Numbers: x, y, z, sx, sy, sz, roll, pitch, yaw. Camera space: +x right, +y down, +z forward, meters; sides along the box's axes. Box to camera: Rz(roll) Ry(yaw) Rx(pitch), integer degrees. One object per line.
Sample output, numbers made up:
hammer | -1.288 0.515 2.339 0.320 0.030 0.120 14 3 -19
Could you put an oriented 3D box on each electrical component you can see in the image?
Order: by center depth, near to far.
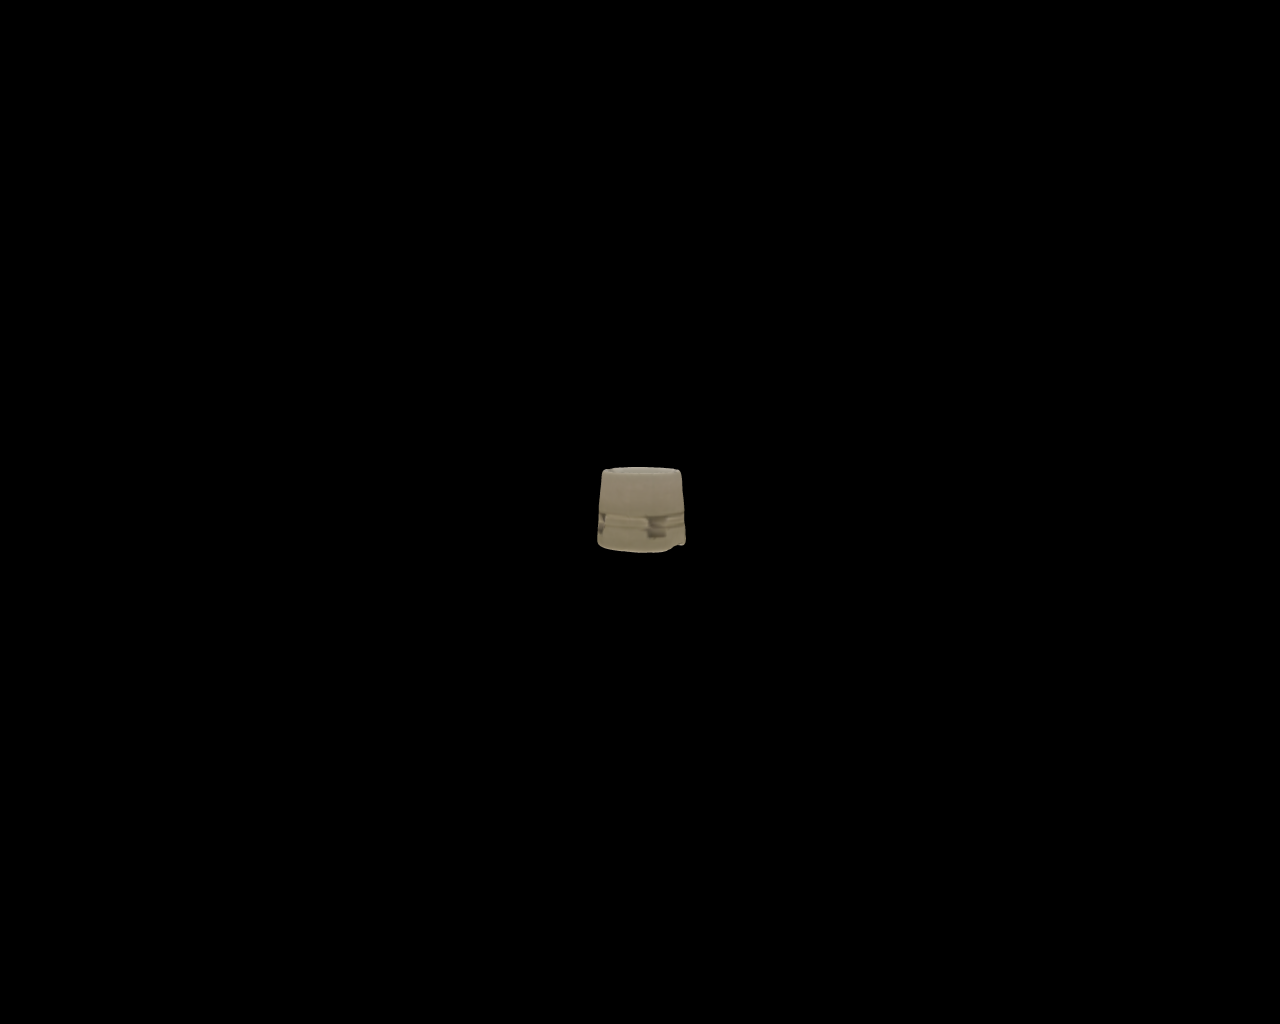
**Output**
electrical component | 0.001 -0.003 0.650 0.055 0.047 0.055 0 6 0
